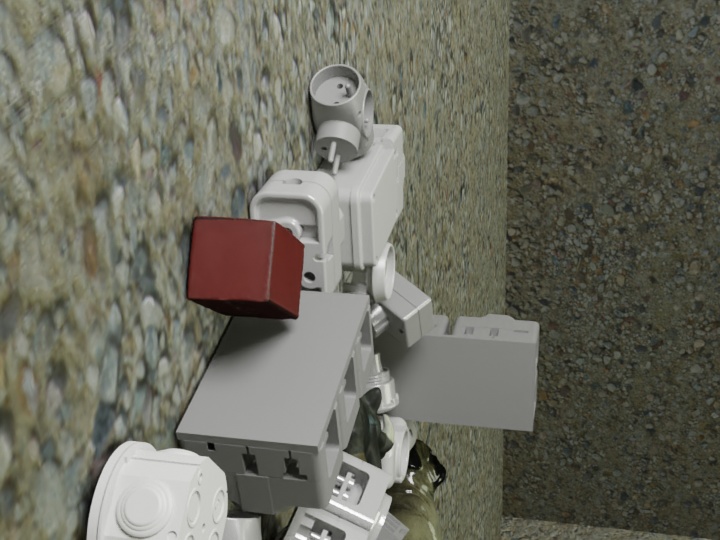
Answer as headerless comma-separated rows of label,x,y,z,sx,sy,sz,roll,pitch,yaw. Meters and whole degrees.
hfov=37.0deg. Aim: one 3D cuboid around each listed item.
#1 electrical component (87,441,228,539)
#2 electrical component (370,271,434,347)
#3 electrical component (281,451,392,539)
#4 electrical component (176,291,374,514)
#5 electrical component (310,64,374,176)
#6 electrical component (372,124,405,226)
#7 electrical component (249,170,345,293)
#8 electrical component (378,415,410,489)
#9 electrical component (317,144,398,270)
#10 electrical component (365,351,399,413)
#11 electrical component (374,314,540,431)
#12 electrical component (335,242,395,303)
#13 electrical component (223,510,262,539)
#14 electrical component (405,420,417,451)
electrical component,-0.104,0.131,0.557,0.080,0.051,0.080,4,90,-78
electrical component,0.018,0.042,1.069,0.076,0.083,0.047,-37,144,-21
electrical component,-0.032,0.216,0.774,0.089,0.062,0.150,114,2,-49
electrical component,-0.049,0.082,0.706,0.150,0.089,0.061,-70,160,-53
electrical component,-0.017,-0.118,0.906,0.077,0.044,0.079,72,24,-60
electrical component,0.014,-0.093,1.043,0.055,0.050,0.089,-60,152,-64
electrical component,-0.044,-0.022,0.784,0.059,0.054,0.095,-63,154,-62
electrical component,0.018,0.189,1.124,0.095,0.059,0.053,-41,133,-73
electrical component,-0.005,-0.057,0.949,0.113,0.057,0.078,-66,156,-59
electrical component,0.015,0.117,1.129,0.048,0.048,0.062,-39,124,-74
electrical component,0.097,0.105,1.163,0.060,0.186,0.105,-61,152,-63
electrical component,0.000,0.000,0.989,0.078,0.057,0.058,-61,152,-64
electrical component,-0.084,0.193,0.690,0.079,0.043,0.077,34,61,-76
electrical component,0.031,0.190,1.201,0.047,0.055,0.055,-43,135,-68
